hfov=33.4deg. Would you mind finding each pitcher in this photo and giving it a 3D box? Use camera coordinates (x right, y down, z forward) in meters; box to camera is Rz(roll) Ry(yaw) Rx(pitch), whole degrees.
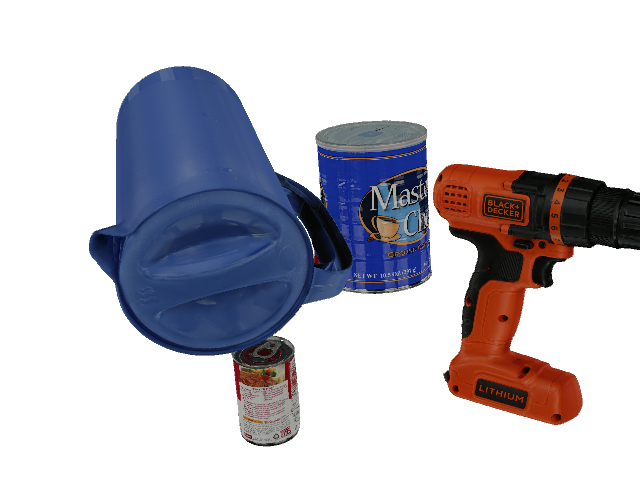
[{"bbox_3d":[-0.082,-0.034,0.802,0.145,0.149,0.243,-30,34,6],"label":"pitcher"}]

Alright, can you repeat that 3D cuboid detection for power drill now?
[{"bbox_3d":[0.169,0.040,0.810,0.185,0.188,0.057,13,17,34],"label":"power drill"}]

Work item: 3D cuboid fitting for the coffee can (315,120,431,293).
[{"bbox_3d":[0.051,-0.033,1.000,0.103,0.140,0.103,-4,18,1],"label":"coffee can"}]

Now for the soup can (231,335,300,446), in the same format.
[{"bbox_3d":[-0.058,0.164,1.165,0.068,0.102,0.068,-3,24,1],"label":"soup can"}]

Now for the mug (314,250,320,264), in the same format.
[{"bbox_3d":[0.045,0.010,1.270,0.117,0.081,0.093,16,27,23],"label":"mug"}]
